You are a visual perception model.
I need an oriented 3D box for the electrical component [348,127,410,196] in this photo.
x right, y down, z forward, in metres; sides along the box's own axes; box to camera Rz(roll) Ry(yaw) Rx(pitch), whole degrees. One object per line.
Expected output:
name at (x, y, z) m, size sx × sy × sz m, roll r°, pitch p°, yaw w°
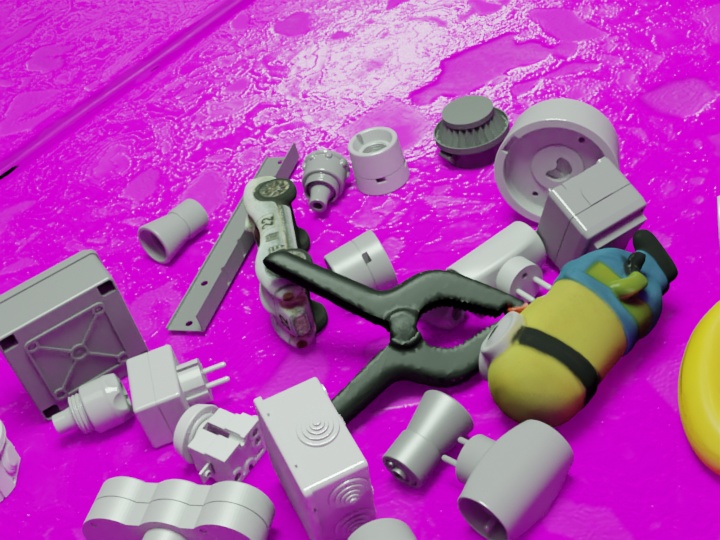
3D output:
electrical component at (0.017, -0.109, 1.067) m, size 0.055 × 0.047 × 0.055 m, roll -11°, pitch 39°, yaw 9°

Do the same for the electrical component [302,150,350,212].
electrical component at (-0.037, -0.084, 1.062) m, size 0.048 × 0.048 × 0.062 m, roll -4°, pitch 47°, yaw 17°

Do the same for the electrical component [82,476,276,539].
electrical component at (-0.134, 0.191, 0.757) m, size 0.138 × 0.052 × 0.073 m, roll -2°, pitch 41°, yaw 19°

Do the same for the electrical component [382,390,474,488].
electrical component at (0.047, 0.125, 0.778) m, size 0.044 × 0.044 × 0.065 m, roll 20°, pitch 56°, yaw 38°

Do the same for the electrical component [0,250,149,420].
electrical component at (-0.250, 0.056, 0.921) m, size 0.109 × 0.108 × 0.056 m, roll -31°, pitch 44°, yaw -16°

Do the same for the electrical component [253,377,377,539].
electrical component at (-0.029, 0.135, 0.746) m, size 0.048 × 0.099 × 0.099 m, roll -23°, pitch 50°, yaw -14°

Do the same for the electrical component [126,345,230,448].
electrical component at (-0.144, 0.096, 0.880) m, size 0.077 × 0.047 × 0.065 m, roll -20°, pitch 38°, yaw -4°

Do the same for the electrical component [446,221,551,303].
electrical component at (0.124, 0.004, 0.891) m, size 0.077 × 0.043 × 0.079 m, roll -34°, pitch 41°, yaw -19°

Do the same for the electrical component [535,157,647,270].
electrical component at (0.189, -0.034, 0.885) m, size 0.062 × 0.096 × 0.061 m, roll -30°, pitch 67°, yaw -14°

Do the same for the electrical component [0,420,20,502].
electrical component at (-0.320, 0.156, 0.872) m, size 0.080 × 0.051 × 0.080 m, roll -11°, pitch 39°, yaw 9°

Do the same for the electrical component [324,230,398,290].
electrical component at (0.000, 0.000, 0.937) m, size 0.047 × 0.055 × 0.055 m, roll -27°, pitch 39°, yaw -6°

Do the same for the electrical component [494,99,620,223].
electrical component at (0.177, -0.099, 0.949) m, size 0.108 × 0.108 × 0.060 m, roll -1°, pitch 35°, yaw 21°

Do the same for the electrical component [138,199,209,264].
electrical component at (-0.182, -0.041, 1.068) m, size 0.044 × 0.044 × 0.065 m, roll 17°, pitch 45°, yaw 36°

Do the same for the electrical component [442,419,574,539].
electrical component at (0.093, 0.138, 0.740) m, size 0.079 × 0.044 × 0.077 m, roll 22°, pitch 53°, yaw 39°

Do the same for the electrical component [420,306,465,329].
electrical component at (0.057, 0.027, 0.898) m, size 0.061 × 0.035 × 0.035 m, roll 18°, pitch 50°, yaw 40°

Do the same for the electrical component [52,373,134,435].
electrical component at (-0.223, 0.115, 0.891) m, size 0.062 × 0.043 × 0.043 m, roll -25°, pitch 39°, yaw -7°

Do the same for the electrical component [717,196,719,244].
electrical component at (0.333, -0.052, 0.879) m, size 0.077 × 0.043 × 0.079 m, roll -3°, pitch 40°, yaw 18°

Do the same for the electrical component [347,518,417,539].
electrical component at (0.019, 0.194, 0.694) m, size 0.055 × 0.055 × 0.047 m, roll -23°, pitch 35°, yaw -7°

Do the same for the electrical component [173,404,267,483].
electrical component at (-0.109, 0.132, 0.826) m, size 0.055 × 0.048 × 0.066 m, roll 19°, pitch 50°, yaw 27°
